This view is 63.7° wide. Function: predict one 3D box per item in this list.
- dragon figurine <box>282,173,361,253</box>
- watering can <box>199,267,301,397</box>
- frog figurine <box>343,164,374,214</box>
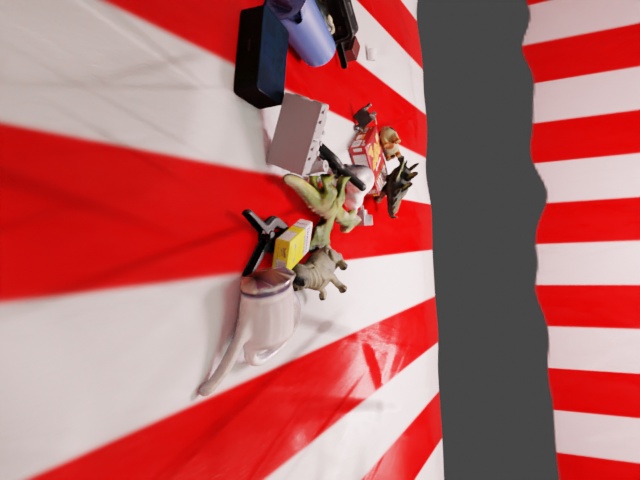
[{"bbox_3d":[0.005,-0.076,1.515,0.412,0.122,0.241,-7,101,-55],"label":"dragon figurine"},{"bbox_3d":[-0.143,0.188,1.158,0.351,0.104,0.221,-25,119,-55],"label":"watering can"},{"bbox_3d":[0.129,-0.170,1.740,0.135,0.123,0.161,108,-23,-74],"label":"frog figurine"}]
